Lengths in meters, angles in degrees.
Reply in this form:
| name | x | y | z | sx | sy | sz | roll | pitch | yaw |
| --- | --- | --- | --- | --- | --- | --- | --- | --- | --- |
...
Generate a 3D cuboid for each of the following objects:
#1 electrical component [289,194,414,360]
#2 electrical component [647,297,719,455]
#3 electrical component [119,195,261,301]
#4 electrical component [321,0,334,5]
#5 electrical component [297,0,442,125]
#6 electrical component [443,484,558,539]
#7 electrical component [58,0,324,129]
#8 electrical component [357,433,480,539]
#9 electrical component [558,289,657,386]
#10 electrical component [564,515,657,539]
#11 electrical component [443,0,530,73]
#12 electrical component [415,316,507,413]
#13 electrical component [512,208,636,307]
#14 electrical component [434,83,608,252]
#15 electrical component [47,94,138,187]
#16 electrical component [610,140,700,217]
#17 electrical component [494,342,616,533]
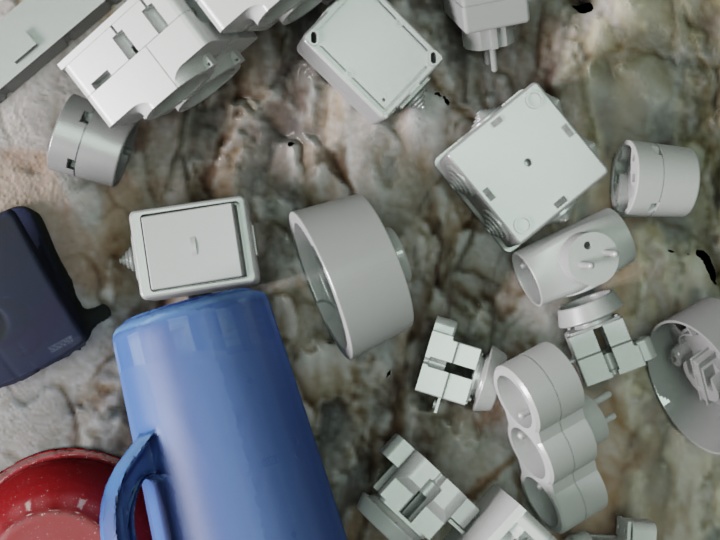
| name | x | y | z | sx | sy | sz | roll | pitch | yaw |
| --- | --- | --- | --- | --- | --- | --- | --- | --- | --- |
| electrical component | 0.000 | 0.000 | 0.734 | 0.060 | 0.108 | 0.108 | -22 | 89 | -10 |
| electrical component | 0.247 | 0.071 | 0.749 | 0.064 | 0.099 | 0.099 | -34 | 90 | -10 |
| electrical component | -0.121 | -0.014 | 0.747 | 0.096 | 0.061 | 0.061 | -9 | 88 | -4 |
| electrical component | -0.066 | -0.243 | 0.765 | 0.074 | 0.052 | 0.138 | -41 | 90 | -4 |
| electrical component | 0.010 | -0.148 | 0.765 | 0.096 | 0.061 | 0.061 | 44 | 85 | -8 |
| electrical component | 0.072 | 0.228 | 0.734 | 0.062 | 0.089 | 0.150 | 44 | 86 | -1 |
| electrical component | -0.091 | -0.170 | 0.704 | 0.186 | 0.105 | 0.060 | -36 | 94 | 18 |
| electrical component | 0.035 | 0.162 | 0.751 | 0.078 | 0.058 | 0.057 | 43 | 83 | -1 |
| electrical component | 0.171 | 0.047 | 0.769 | 0.066 | 0.048 | 0.055 | -22 | 92 | 6 |
| electrical component | 0.175 | 0.214 | 0.757 | 0.057 | 0.058 | 0.078 | 5 | 87 | -6 |
| electrical component | 0.090 | -0.181 | 0.769 | 0.047 | 0.065 | 0.076 | -12 | 117 | -4 |
| electrical component | 0.072 | 0.072 | 0.763 | 0.055 | 0.048 | 0.066 | 17 | 87 | 5 |
| electrical component | 0.156 | -0.008 | 0.752 | 0.077 | 0.079 | 0.044 | -25 | 96 | -8 |
| electrical component | 0.116 | -0.074 | 0.770 | 0.100 | 0.048 | 0.099 | -39 | 90 | -4 |
| electrical component | -0.186 | -0.089 | 0.751 | 0.047 | 0.055 | 0.055 | 19 | 87 | -6 |
| electrical component | 0.212 | -0.064 | 0.773 | 0.047 | 0.055 | 0.055 | 3 | 87 | -7 |
| electrical component | 0.146 | 0.109 | 0.743 | 0.074 | 0.052 | 0.138 | -26 | 117 | -17 |
